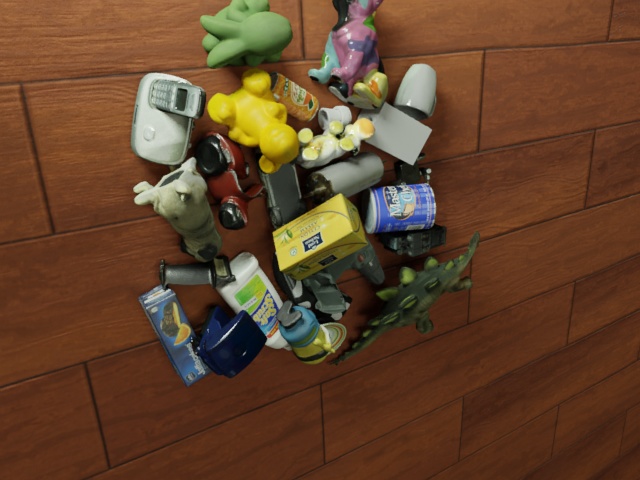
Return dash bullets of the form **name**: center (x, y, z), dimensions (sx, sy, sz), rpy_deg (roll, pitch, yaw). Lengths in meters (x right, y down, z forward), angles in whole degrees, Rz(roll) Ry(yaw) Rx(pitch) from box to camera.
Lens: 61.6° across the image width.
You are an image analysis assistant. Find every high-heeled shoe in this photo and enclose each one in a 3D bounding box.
- **high-heeled shoe**: center (-0.009, 0.093, 1.171), dimensions (0.145, 0.086, 0.248), rpy_deg (-32, 128, -19)

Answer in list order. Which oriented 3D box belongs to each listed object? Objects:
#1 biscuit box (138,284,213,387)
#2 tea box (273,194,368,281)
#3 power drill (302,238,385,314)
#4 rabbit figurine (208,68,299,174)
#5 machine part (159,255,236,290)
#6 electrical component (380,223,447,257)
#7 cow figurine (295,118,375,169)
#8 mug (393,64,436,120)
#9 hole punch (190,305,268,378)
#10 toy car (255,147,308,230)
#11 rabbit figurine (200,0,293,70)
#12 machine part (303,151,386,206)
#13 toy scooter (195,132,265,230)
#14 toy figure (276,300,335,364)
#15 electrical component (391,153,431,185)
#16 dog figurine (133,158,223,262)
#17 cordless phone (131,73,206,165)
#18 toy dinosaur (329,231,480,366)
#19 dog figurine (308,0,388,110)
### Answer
- **biscuit box**: center (-0.278, 0.186, 1.042), dimensions (0.063, 0.059, 0.202), rpy_deg (-30, 120, -22)
- **tea box**: center (-0.002, -0.003, 1.052), dimensions (0.170, 0.098, 0.068), rpy_deg (-30, 142, 18)
- **power drill**: center (0.059, 0.063, 1.168), dimensions (0.207, 0.086, 0.231), rpy_deg (-51, 123, -38)
- **rabbit figurine**: center (-0.097, -0.185, 0.939), dimensions (0.122, 0.173, 0.162), rpy_deg (-37, 145, -11)
- **machine part**: center (-0.236, 0.060, 1.025), dimensions (0.139, 0.084, 0.039), rpy_deg (-5, 134, -23)
- **electrical component**: center (0.210, -0.009, 1.257), dimensions (0.134, 0.115, 0.058), rpy_deg (-15, 112, -30)
- **cow figurine**: center (0.028, -0.190, 1.083), dimensions (0.167, 0.098, 0.068), rpy_deg (-18, 79, -17)
- **mug**: center (0.223, -0.323, 1.181), dimensions (0.109, 0.081, 0.107), rpy_deg (17, 89, -37)
- **hole punch**: center (-0.175, 0.202, 1.063), dimensions (0.142, 0.092, 0.116), rpy_deg (64, 37, -44)
- **toy car**: center (-0.077, -0.109, 1.075), dimensions (0.073, 0.056, 0.201), rpy_deg (-20, 115, -18)
- **rabbit figurine**: center (-0.121, -0.347, 0.892), dimensions (0.159, 0.170, 0.121), rpy_deg (-20, 116, -27)
- **machine part**: center (0.054, -0.128, 1.114), dimensions (0.243, 0.079, 0.079), rpy_deg (-30, 121, -40)
- **toy scooter**: center (-0.157, -0.115, 1.001), dimensions (0.135, 0.075, 0.183), rpy_deg (-32, 108, -58)
- **toy figure**: center (-0.037, 0.195, 1.122), dimensions (0.089, 0.082, 0.180), rpy_deg (-24, 140, 13)
- **electrical component**: center (0.214, -0.152, 1.253), dimensions (0.102, 0.045, 0.078), rpy_deg (-22, 118, -25)
- **dog figurine**: center (-0.219, -0.035, 0.943), dimensions (0.121, 0.172, 0.190), rpy_deg (-34, 115, -6)
- **cordless phone**: center (-0.231, -0.188, 0.868), dimensions (0.088, 0.184, 0.146), rpy_deg (4, 104, -38)
- **toy dinosaur**: center (0.214, 0.151, 1.295), dimensions (0.471, 0.105, 0.198), rpy_deg (-49, 142, 12)
- **dog figurine**: center (0.085, -0.390, 1.053), dimensions (0.191, 0.109, 0.219), rpy_deg (25, 89, -35)
